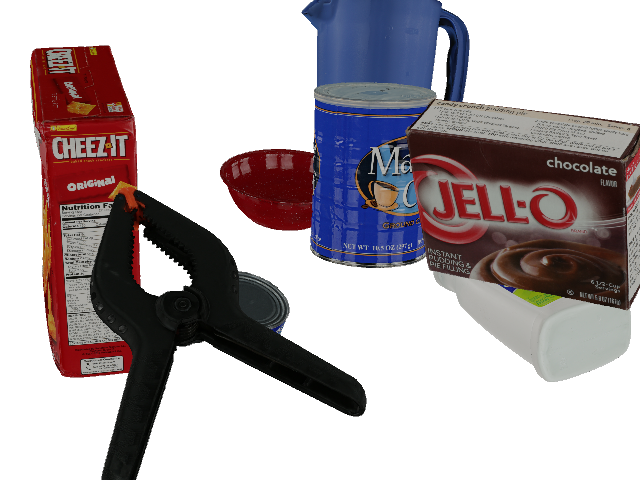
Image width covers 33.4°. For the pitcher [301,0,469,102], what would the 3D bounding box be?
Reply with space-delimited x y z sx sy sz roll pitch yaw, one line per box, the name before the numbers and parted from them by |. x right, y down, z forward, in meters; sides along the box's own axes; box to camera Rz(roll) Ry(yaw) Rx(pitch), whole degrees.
pitcher | 0.066 -0.142 1.145 0.149 0.243 0.144 7 9 24

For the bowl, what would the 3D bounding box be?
bowl | -0.042 -0.056 1.280 0.162 0.055 0.162 4 26 -2

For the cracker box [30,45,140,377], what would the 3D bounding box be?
cracker box | -0.185 -0.025 0.836 0.072 0.214 0.164 -5 29 -15

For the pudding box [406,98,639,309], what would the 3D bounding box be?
pudding box | 0.104 -0.020 0.532 0.114 0.090 0.039 10 43 29

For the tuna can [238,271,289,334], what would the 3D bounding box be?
tuna can | -0.076 0.069 1.038 0.086 0.034 0.086 15 33 -10

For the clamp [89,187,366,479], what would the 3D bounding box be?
clamp | -0.075 0.051 0.666 0.164 0.210 0.036 -11 -33 -18

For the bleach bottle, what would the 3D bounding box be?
bleach bottle | 0.175 0.050 1.012 0.102 0.068 0.251 -15 21 -22

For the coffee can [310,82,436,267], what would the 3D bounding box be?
coffee can | 0.044 -0.058 0.911 0.103 0.140 0.103 1 16 -1
